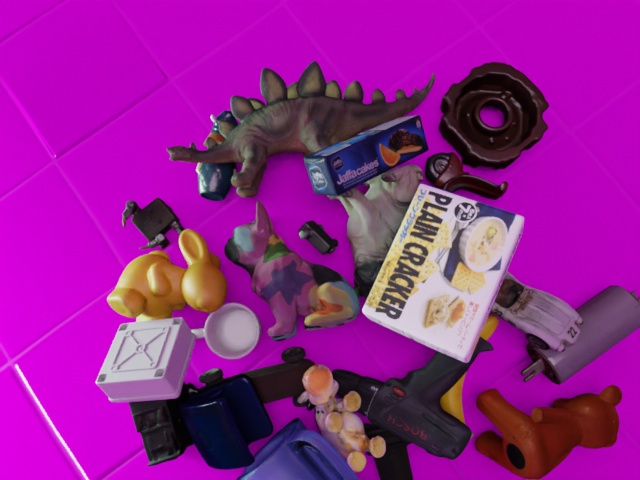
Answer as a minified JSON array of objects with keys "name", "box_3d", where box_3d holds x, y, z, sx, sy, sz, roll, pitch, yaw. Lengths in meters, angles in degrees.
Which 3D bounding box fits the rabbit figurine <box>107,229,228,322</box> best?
[{"name":"rabbit figurine","box_3d":[-0.214,0.071,0.847,0.173,0.121,0.162,-1,47,29]}]

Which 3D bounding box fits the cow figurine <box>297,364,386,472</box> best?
[{"name":"cow figurine","box_3d":[0.020,0.261,0.811,0.068,0.098,0.167,-31,92,-26]}]

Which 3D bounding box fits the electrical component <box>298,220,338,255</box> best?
[{"name":"electrical component","box_3d":[-0.002,-0.003,0.869,0.063,0.094,0.021,45,106,9]}]

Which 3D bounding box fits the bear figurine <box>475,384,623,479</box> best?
[{"name":"bear figurine","box_3d":[0.351,0.274,0.813,0.196,0.132,0.120,-18,114,-25]}]

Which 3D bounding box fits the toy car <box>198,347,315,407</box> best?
[{"name":"toy car","box_3d":[-0.100,0.232,0.855,0.202,0.053,0.089,-15,98,4]}]

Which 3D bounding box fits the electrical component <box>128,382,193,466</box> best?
[{"name":"electrical component","box_3d":[-0.240,0.264,0.826,0.058,0.115,0.134,-18,83,-3]}]

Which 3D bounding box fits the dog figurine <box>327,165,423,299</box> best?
[{"name":"dog figurine","box_3d":[0.115,-0.013,0.874,0.172,0.121,0.190,-21,96,1]}]

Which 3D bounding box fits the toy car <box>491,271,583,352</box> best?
[{"name":"toy car","box_3d":[0.301,0.096,0.831,0.202,0.056,0.073,33,68,30]}]

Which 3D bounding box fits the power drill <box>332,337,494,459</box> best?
[{"name":"power drill","box_3d":[0.146,0.200,0.819,0.232,0.086,0.207,33,84,26]}]

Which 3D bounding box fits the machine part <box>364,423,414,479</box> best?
[{"name":"machine part","box_3d":[0.118,0.351,0.838,0.084,0.039,0.139,-11,79,-5]}]

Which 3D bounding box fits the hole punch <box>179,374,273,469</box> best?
[{"name":"hole punch","box_3d":[-0.146,0.275,0.791,0.116,0.092,0.142,-25,97,15]}]

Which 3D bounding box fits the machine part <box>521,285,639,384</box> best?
[{"name":"machine part","box_3d":[0.414,0.147,0.838,0.243,0.079,0.079,-34,82,-4]}]

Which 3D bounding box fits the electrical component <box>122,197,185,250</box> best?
[{"name":"electrical component","box_3d":[-0.283,-0.028,0.907,0.078,0.045,0.102,-37,82,-2]}]

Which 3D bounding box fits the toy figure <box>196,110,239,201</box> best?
[{"name":"toy figure","box_3d":[-0.172,-0.145,0.914,0.058,0.064,0.154,-3,73,40]}]

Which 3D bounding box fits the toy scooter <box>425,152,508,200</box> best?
[{"name":"toy scooter","box_3d":[0.237,-0.054,0.877,0.135,0.075,0.184,6,77,3]}]

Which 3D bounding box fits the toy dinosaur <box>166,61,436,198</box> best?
[{"name":"toy dinosaur","box_3d":[-0.014,-0.188,0.886,0.471,0.105,0.198,-10,81,-13]}]

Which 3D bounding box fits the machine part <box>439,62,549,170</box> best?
[{"name":"machine part","box_3d":[0.290,-0.207,0.907,0.179,0.056,0.179,0,80,2]}]

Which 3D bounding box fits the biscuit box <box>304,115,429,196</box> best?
[{"name":"biscuit box","box_3d":[0.074,-0.130,0.818,0.203,0.059,0.062,-29,110,-29]}]

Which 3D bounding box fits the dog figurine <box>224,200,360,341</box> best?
[{"name":"dog figurine","box_3d":[-0.048,0.042,0.858,0.192,0.108,0.219,-15,79,1]}]
